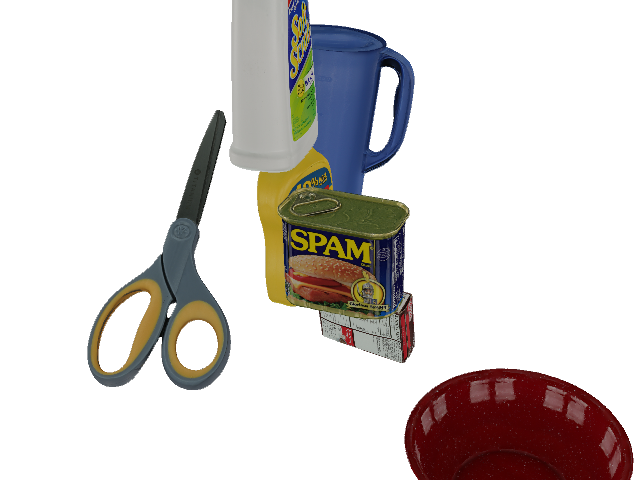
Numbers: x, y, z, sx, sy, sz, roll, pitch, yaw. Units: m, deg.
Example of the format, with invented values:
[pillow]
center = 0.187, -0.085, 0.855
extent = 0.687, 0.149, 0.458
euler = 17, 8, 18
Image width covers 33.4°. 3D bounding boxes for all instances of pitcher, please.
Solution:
[pitcher]
center = 0.014, -0.135, 1.310
extent = 0.144, 0.243, 0.149
euler = -9, 27, -28

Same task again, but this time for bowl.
[bowl]
center = 0.141, 0.166, 0.778
extent = 0.162, 0.055, 0.162
euler = -1, 35, 0

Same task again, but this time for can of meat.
[can of meat]
center = 0.018, 0.011, 0.858
extent = 0.102, 0.084, 0.057
euler = 11, 32, 20

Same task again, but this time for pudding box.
[pudding box]
center = 0.053, 0.087, 1.245
extent = 0.114, 0.090, 0.039
euler = 15, 48, 22

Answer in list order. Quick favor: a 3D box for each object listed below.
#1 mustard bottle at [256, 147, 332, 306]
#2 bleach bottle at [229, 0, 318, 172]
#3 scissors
[mustard bottle]
center = -0.024, -0.035, 1.096
extent = 0.058, 0.191, 0.096
euler = 13, 30, 37
[bleach bottle]
center = -0.045, -0.193, 0.935
extent = 0.068, 0.251, 0.102
euler = 8, 32, 17
[scissors]
center = -0.074, 0.010, 0.679
extent = 0.096, 0.201, 0.016
euler = 24, -22, 15
